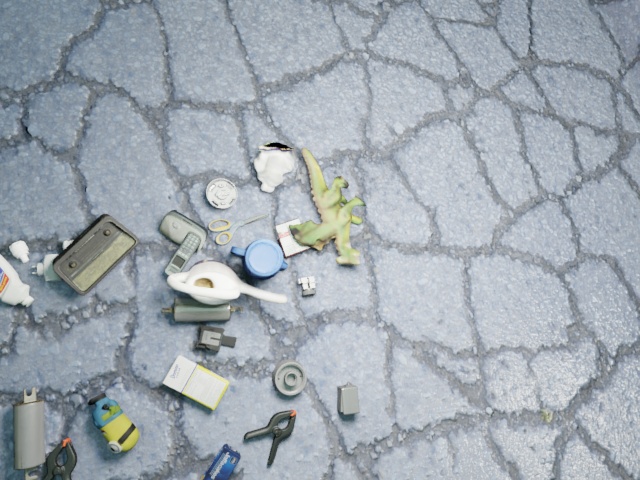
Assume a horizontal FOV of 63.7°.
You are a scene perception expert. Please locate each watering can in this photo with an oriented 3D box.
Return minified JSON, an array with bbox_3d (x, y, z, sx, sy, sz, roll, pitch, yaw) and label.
[{"bbox_3d":[-0.280,0.137,1.548,0.347,0.226,0.103,9,99,-13],"label":"watering can"}]

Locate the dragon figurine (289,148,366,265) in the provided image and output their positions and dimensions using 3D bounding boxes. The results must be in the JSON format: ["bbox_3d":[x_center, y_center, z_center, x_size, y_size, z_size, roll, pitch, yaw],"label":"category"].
[{"bbox_3d":[0.005,-0.085,1.694,0.245,0.121,0.410,-43,90,-19],"label":"dragon figurine"}]

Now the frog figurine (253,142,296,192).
[{"bbox_3d":[-0.153,-0.243,1.726,0.138,0.125,0.156,-4,116,-21],"label":"frog figurine"}]
